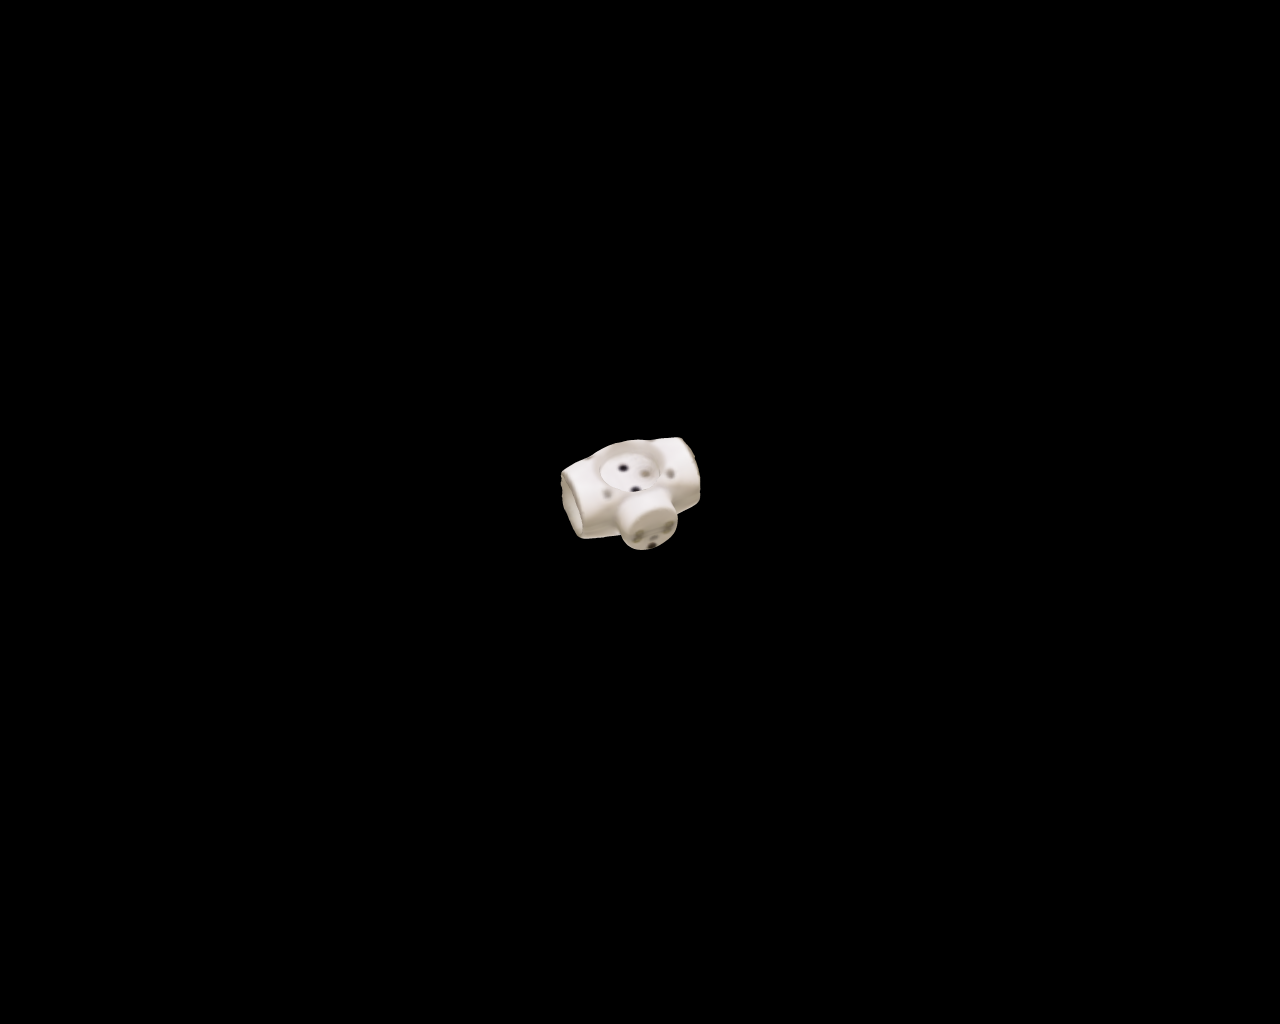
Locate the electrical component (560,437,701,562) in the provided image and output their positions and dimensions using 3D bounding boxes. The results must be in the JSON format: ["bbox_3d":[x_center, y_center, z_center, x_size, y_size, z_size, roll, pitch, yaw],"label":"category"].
[{"bbox_3d":[0.001,-0.003,0.650,0.077,0.079,0.044,-17,-39,-14],"label":"electrical component"}]
